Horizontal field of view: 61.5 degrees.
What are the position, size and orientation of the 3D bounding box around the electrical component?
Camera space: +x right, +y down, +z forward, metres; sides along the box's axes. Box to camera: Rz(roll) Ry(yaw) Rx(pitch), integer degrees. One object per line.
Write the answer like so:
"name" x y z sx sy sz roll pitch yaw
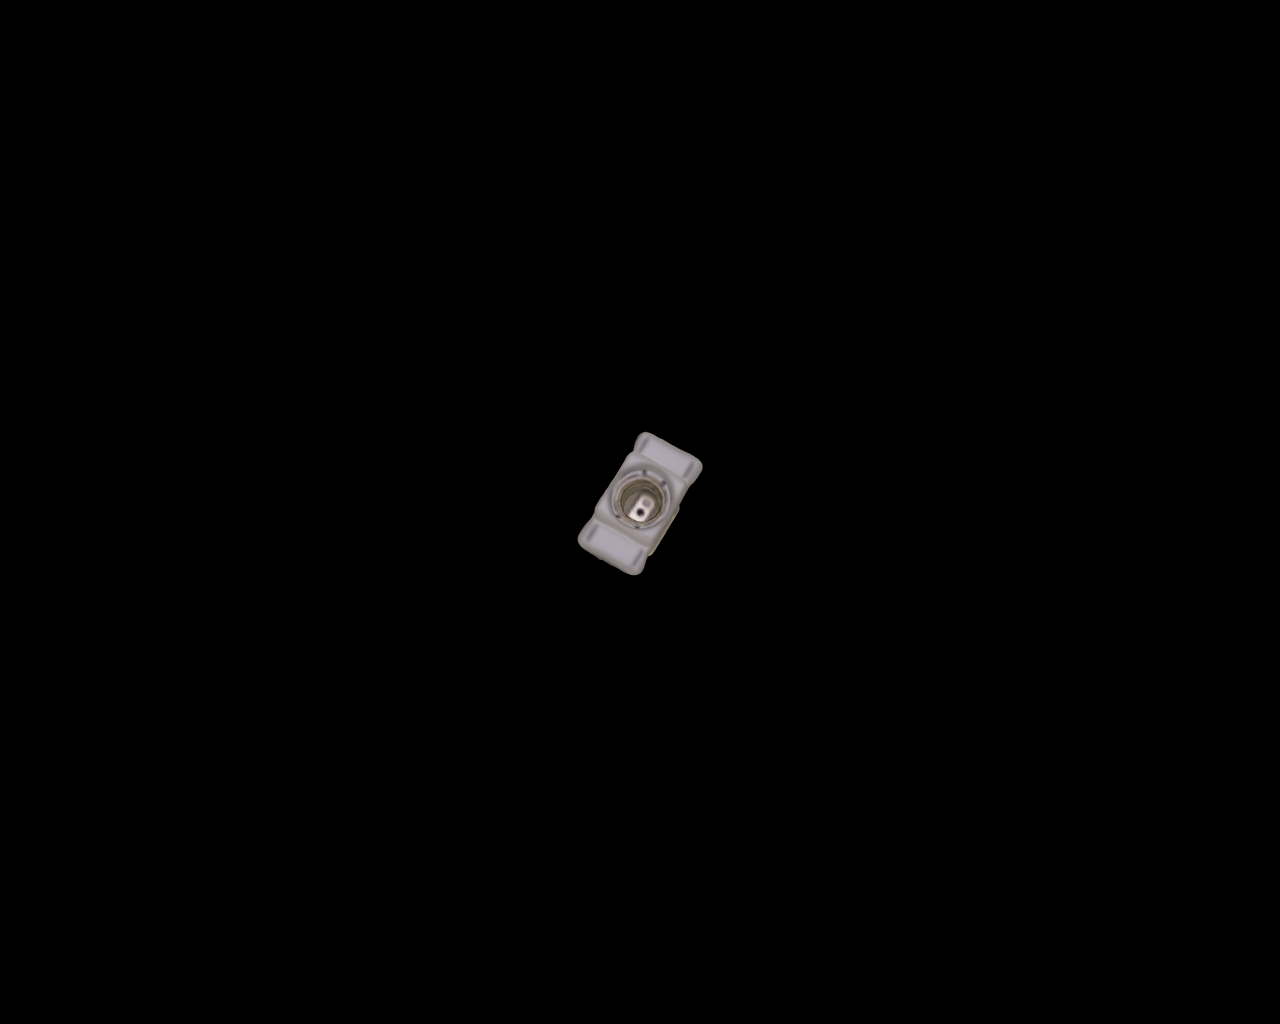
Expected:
"electrical component" 0.001 -0.003 0.650 0.042 0.081 0.063 31 -11 7
